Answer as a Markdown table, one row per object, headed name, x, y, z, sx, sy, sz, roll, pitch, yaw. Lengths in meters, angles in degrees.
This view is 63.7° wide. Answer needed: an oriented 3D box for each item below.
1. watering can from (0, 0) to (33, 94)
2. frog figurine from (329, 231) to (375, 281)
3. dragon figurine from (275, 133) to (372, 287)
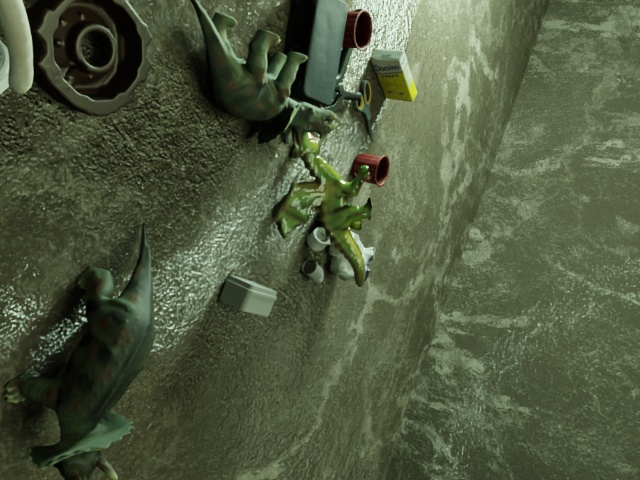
| name | x | y | z | sx | sy | sz | roll | pitch | yaw |
| --- | --- | --- | --- | --- | --- | --- | --- | --- | --- |
| watering can | -0.337 | -0.350 | 0.536 | 0.221 | 0.104 | 0.353 | 38 | 54 | -60 |
| frog figurine | 0.070 | 0.038 | 1.495 | 0.158 | 0.123 | 0.138 | 34 | 80 | -22 |
| dragon figurine | 0.004 | -0.063 | 1.258 | 0.243 | 0.123 | 0.407 | -6 | 100 | -19 |
